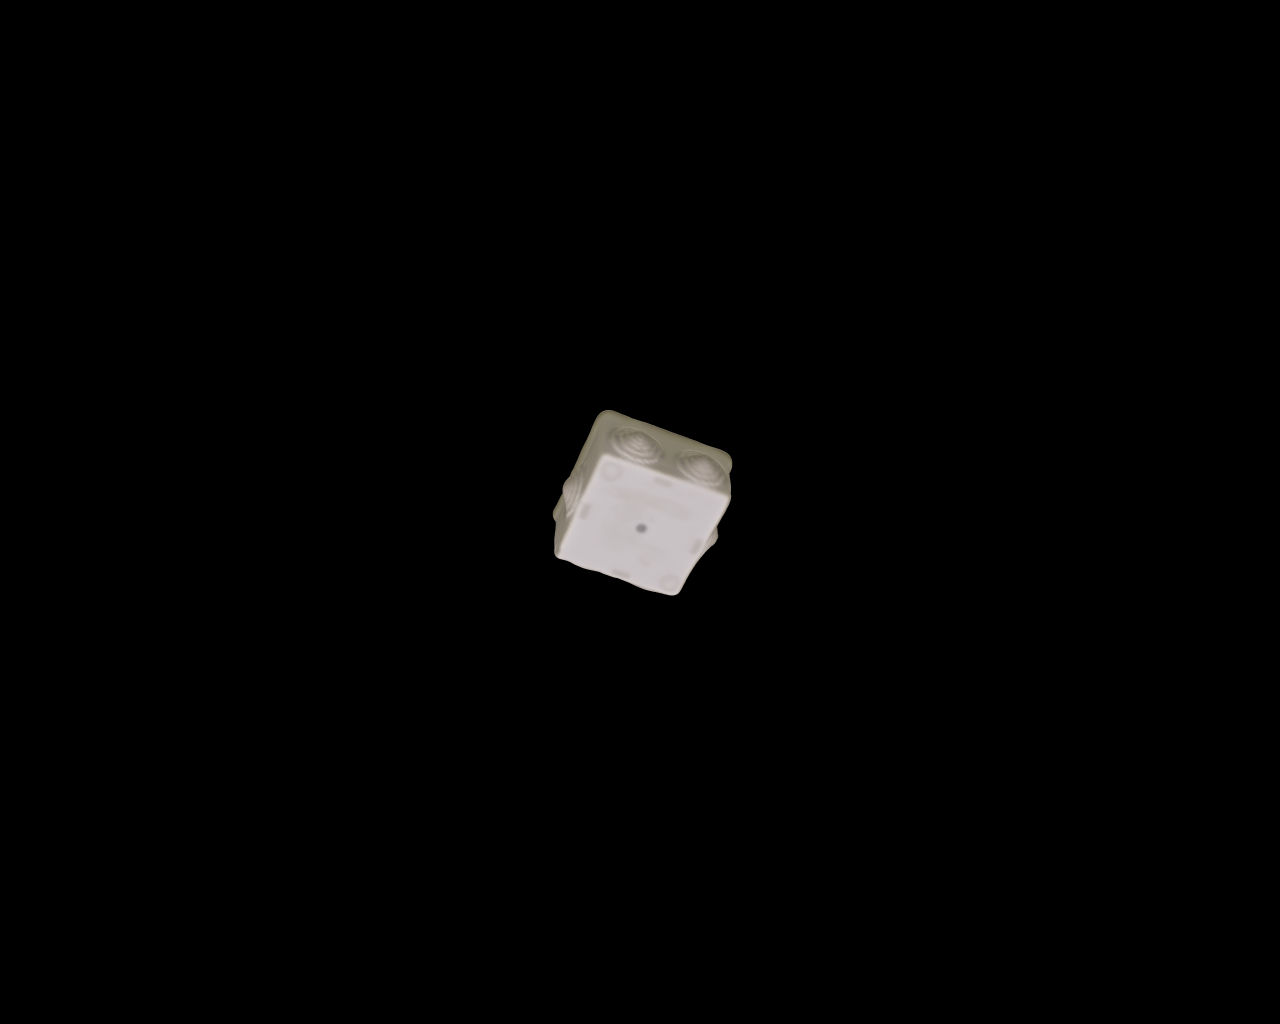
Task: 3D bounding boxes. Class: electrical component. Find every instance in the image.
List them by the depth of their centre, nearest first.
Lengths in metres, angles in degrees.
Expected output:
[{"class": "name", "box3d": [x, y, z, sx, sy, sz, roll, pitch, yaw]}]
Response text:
[{"class": "electrical component", "box3d": [0.001, -0.003, 0.650, 0.100, 0.099, 0.048, 20, 31, -13]}]
